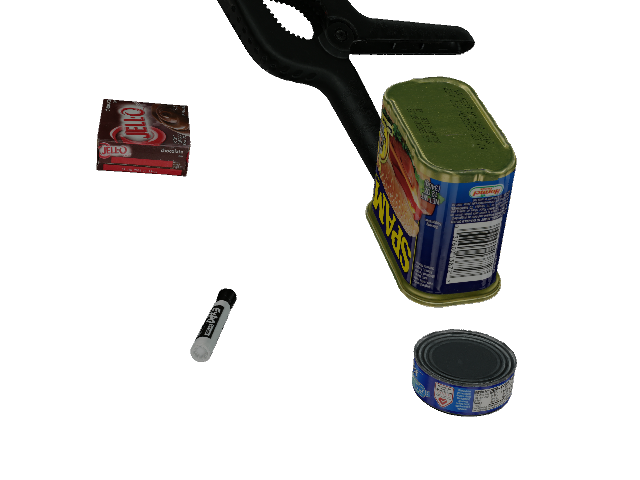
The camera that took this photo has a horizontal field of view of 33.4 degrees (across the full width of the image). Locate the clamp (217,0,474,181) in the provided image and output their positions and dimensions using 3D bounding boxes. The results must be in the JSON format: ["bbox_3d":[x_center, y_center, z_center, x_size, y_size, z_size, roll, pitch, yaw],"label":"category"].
[{"bbox_3d":[0.009,-0.132,0.777,0.209,0.164,0.036,26,-29,-16],"label":"clamp"}]

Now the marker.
[{"bbox_3d":[-0.099,0.077,1.001,0.020,0.020,0.121,0,23,8],"label":"marker"}]

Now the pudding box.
[{"bbox_3d":[-0.179,-0.105,1.083,0.090,0.039,0.113,4,26,-11],"label":"pudding box"}]

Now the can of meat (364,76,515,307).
[{"bbox_3d":[0.064,-0.029,0.577,0.057,0.084,0.102,-6,38,-12],"label":"can of meat"}]

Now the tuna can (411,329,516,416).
[{"bbox_3d":[0.120,0.111,0.896,0.086,0.034,0.086,2,26,-1],"label":"tuna can"}]
